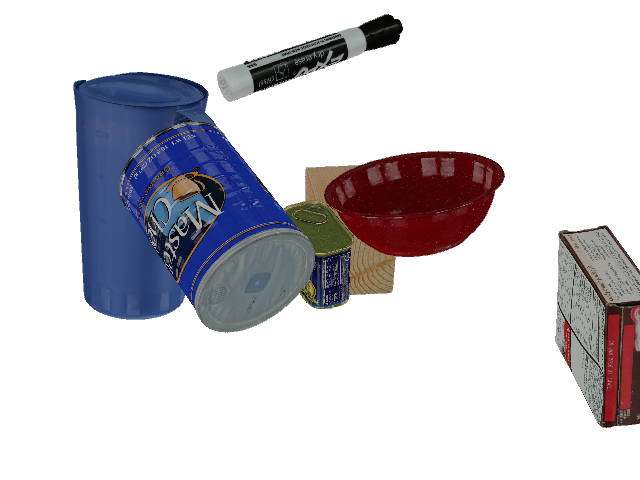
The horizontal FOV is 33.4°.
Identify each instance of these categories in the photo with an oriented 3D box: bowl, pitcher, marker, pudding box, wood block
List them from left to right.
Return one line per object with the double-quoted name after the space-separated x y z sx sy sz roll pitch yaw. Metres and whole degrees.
-0.180 -0.043 1.095 0.145 0.243 0.149 2 22 -9 "pitcher"
-0.004 -0.111 0.639 0.121 0.020 0.020 -23 8 -20 "marker"
0.035 -0.017 1.393 0.090 0.090 0.206 -2 27 -7 "wood block"
0.087 -0.029 0.960 0.162 0.055 0.162 -9 22 3 "bowl"
0.185 0.053 0.694 0.039 0.090 0.113 -5 25 -3 "pudding box"

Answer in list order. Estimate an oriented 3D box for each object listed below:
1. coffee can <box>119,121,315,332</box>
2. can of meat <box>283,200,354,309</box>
-0.083 -0.012 0.846 0.102 0.103 0.140 0 41 -44 "coffee can"
-0.004 0.017 1.213 0.057 0.084 0.102 -15 38 -20 "can of meat"
